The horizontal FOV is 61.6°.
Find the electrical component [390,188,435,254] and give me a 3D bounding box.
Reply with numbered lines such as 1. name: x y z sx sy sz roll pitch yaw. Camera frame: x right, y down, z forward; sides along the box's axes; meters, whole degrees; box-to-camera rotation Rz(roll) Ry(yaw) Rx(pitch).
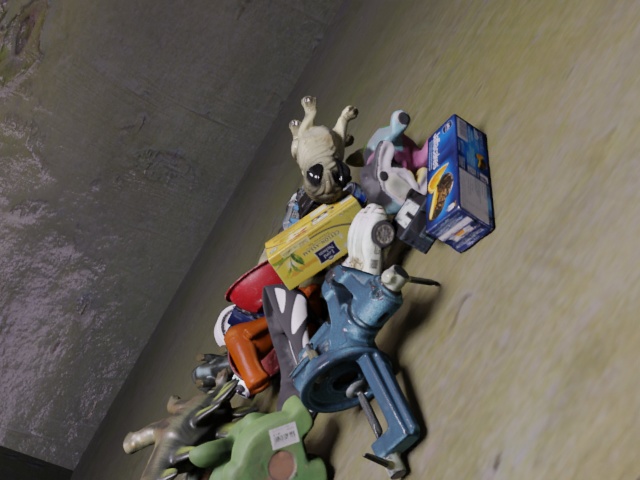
1. electrical component: 0.145 -0.025 0.757 0.074 0.048 0.119 -60 18 6

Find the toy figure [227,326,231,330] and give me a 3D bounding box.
1. toy figure: -0.142 0.173 1.201 0.154 0.058 0.064 -43 -17 -29

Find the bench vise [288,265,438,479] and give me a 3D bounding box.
1. bench vise: 0.058 0.151 0.634 0.223 0.128 0.241 -45 43 18

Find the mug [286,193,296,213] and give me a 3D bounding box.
1. mug: -0.018 -0.063 1.171 0.080 0.107 0.110 -52 22 22

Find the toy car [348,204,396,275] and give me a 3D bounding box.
1. toy car: 0.065 0.047 0.785 0.073 0.056 0.201 -171 88 -72

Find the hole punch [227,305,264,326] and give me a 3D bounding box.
1. hole punch: -0.130 0.164 1.106 0.092 0.142 0.116 -59 3 -1

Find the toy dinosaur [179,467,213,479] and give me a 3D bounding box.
1. toy dinosaur: -0.154 0.405 0.833 0.192 0.131 0.405 -40 14 9

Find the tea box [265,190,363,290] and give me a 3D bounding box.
1. tea box: -0.002 -0.003 0.877 0.170 0.068 0.098 -34 17 3

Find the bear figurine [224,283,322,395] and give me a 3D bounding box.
1. bear figurine: -0.064 0.169 0.951 0.196 0.132 0.120 -24 -18 -16

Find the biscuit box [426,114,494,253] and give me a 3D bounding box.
1. biscuit box: 0.184 -0.082 0.718 0.063 0.059 0.203 -45 23 42

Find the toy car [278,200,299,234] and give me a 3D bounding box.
1. toy car: -0.013 -0.006 1.063 0.161 0.103 0.109 70 -151 -48

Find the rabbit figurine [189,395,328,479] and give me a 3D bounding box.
1. rabbit figurine: -0.086 0.293 0.728 0.159 0.121 0.170 -23 0 -23

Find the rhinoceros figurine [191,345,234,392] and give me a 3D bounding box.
1. rhinoceros figurine: -0.221 0.288 1.196 0.190 0.112 0.073 -31 61 36

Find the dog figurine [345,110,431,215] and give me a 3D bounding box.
1. dog figurine: 0.108 -0.120 0.921 0.191 0.108 0.219 -68 14 -12

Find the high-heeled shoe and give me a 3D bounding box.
1. high-heeled shoe: -0.063 0.193 0.837 0.086 0.145 0.249 -33 31 58

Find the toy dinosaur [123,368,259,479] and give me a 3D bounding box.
1. toy dinosaur: -0.214 0.317 0.868 0.198 0.105 0.471 -31 8 15

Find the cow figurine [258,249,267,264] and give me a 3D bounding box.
1. cow figurine: -0.078 0.031 1.241 0.195 0.085 0.127 -23 47 64

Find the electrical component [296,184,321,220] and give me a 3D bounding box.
1. electrical component: 0.024 -0.052 0.988 0.058 0.134 0.115 -54 20 24

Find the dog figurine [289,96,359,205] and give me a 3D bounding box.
1. dog figurine: -0.004 -0.125 0.931 0.172 0.121 0.190 96 180 -62
